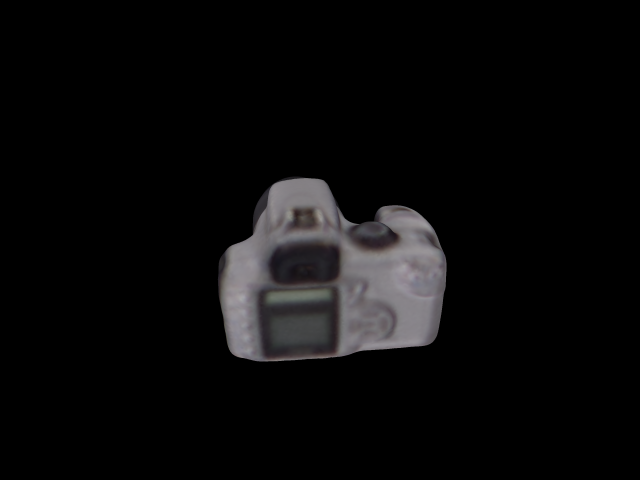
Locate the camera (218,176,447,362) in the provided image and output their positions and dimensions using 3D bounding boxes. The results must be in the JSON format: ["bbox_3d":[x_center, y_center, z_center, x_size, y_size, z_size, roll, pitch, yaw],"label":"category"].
[{"bbox_3d":[0.004,0.001,0.400,0.143,0.101,0.136,-3,33,-5],"label":"camera"}]
